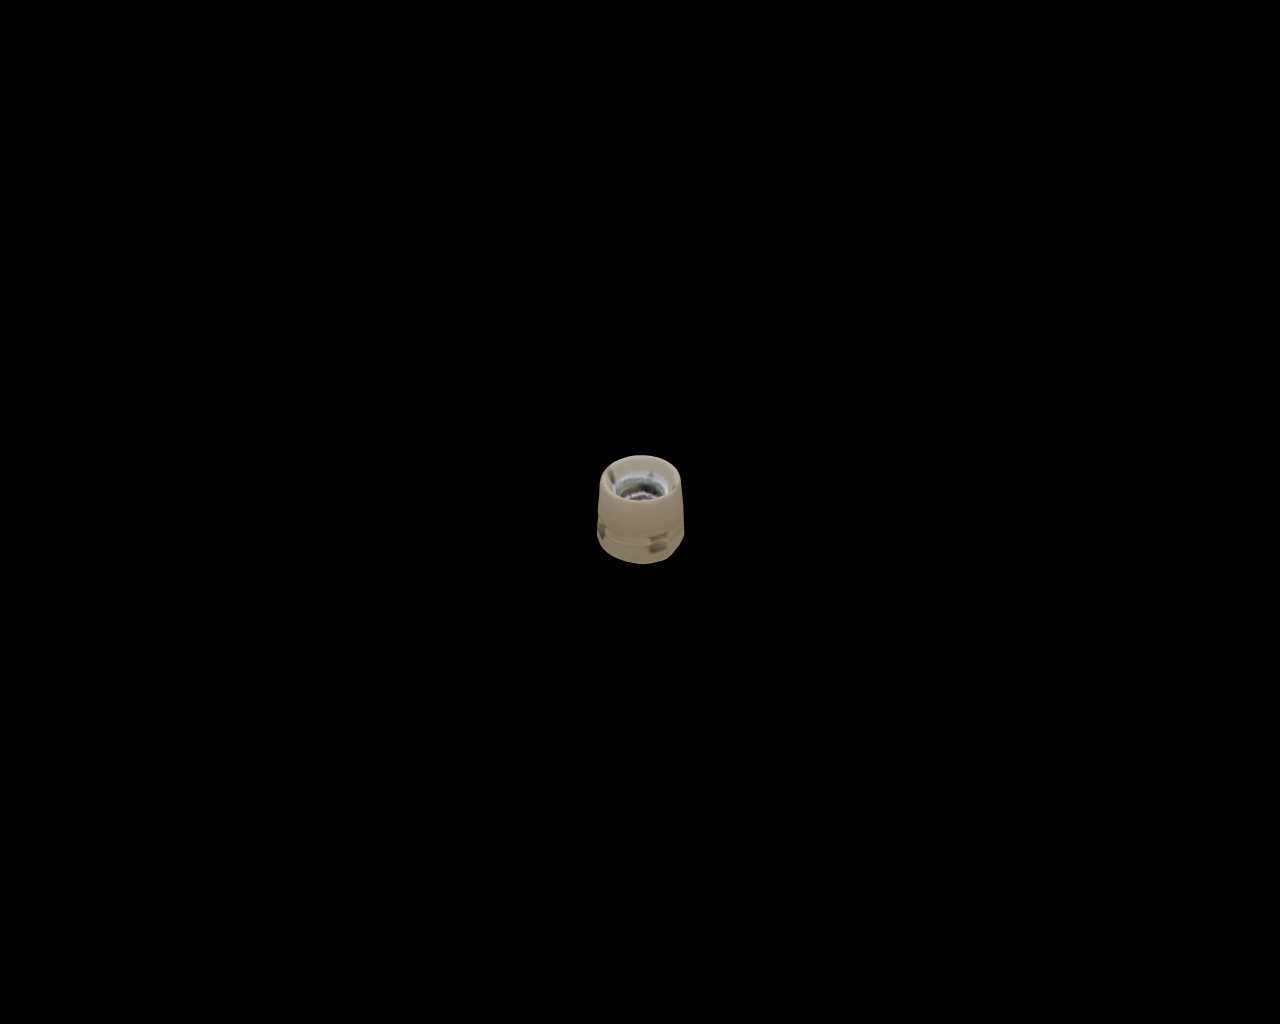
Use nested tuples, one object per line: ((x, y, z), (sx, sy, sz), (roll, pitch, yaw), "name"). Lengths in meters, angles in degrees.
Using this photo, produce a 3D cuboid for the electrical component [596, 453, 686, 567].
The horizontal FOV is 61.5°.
((0.001, -0.003, 0.650), (0.055, 0.047, 0.055), (0, 39, 0), "electrical component")
